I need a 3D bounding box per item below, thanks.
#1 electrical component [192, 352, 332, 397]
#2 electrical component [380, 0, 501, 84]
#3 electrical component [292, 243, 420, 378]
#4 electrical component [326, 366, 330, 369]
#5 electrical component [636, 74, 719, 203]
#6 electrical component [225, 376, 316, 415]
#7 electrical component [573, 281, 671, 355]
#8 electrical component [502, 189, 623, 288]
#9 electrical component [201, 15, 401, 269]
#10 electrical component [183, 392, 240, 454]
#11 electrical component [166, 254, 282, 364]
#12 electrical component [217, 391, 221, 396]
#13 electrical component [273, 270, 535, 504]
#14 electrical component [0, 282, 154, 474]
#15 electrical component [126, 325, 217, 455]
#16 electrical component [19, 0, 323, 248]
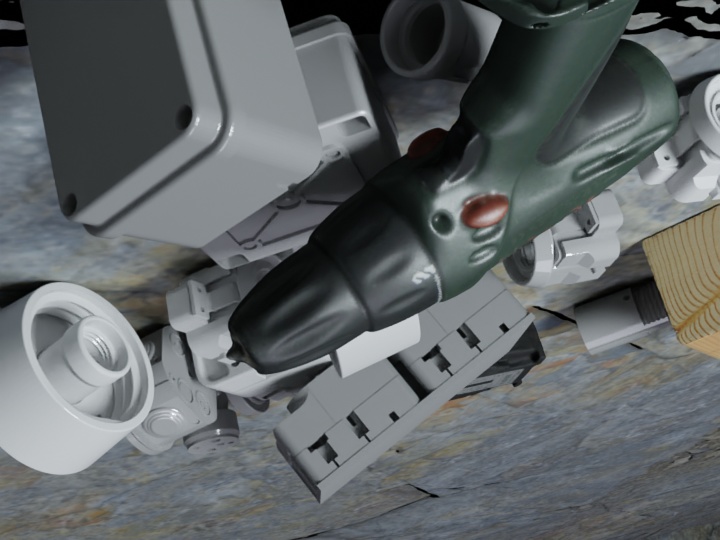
[{"bbox_3d":[-0.060,0.048,0.739,0.095,0.053,0.059,-24,156,20],"label":"electrical component"},{"bbox_3d":[0.038,-0.102,0.475,0.046,0.040,0.040,1,153,-47],"label":"electrical component"},{"bbox_3d":[0.000,0.000,0.604,0.060,0.108,0.108,-19,158,-6],"label":"electrical component"},{"bbox_3d":[-0.007,0.059,0.822,0.061,0.035,0.035,-21,157,-3],"label":"electrical component"},{"bbox_3d":[0.204,-0.076,0.613,0.078,0.058,0.057,-7,159,-19],"label":"electrical component"},{"bbox_3d":[-0.071,0.080,0.817,0.055,0.048,0.066,-30,156,18],"label":"electrical component"},{"bbox_3d":[0.226,0.038,0.904,0.081,0.043,0.043,-22,156,17],"label":"electrical component"},{"bbox_3d":[0.126,-0.020,0.694,0.057,0.058,0.078,-10,157,-18],"label":"electrical component"},{"bbox_3d":[-0.040,-0.056,0.510,0.109,0.056,0.108,-18,157,8],"label":"electrical component"},{"bbox_3d":[-0.121,0.112,0.847,0.045,0.055,0.045,-13,157,-5],"label":"electrical component"},{"bbox_3d":[-0.073,0.022,0.669,0.057,0.058,0.078,-23,156,25],"label":"electrical component"},{"bbox_3d":[-0.120,0.081,0.796,0.078,0.040,0.040,-23,156,19],"label":"electrical component"},{"bbox_3d":[0.026,0.080,0.768,0.186,0.060,0.105,-37,168,-12],"label":"electrical component"},{"bbox_3d":[-0.170,0.058,0.633,0.060,0.108,0.108,-33,152,23],"label":"electrical component"},{"bbox_3d":[-0.137,0.081,0.737,0.051,0.080,0.080,-26,155,12],"label":"electrical component"},{"bbox_3d":[-0.070,-0.073,0.380,0.078,0.113,0.057,-30,156,32],"label":"electrical component"}]
